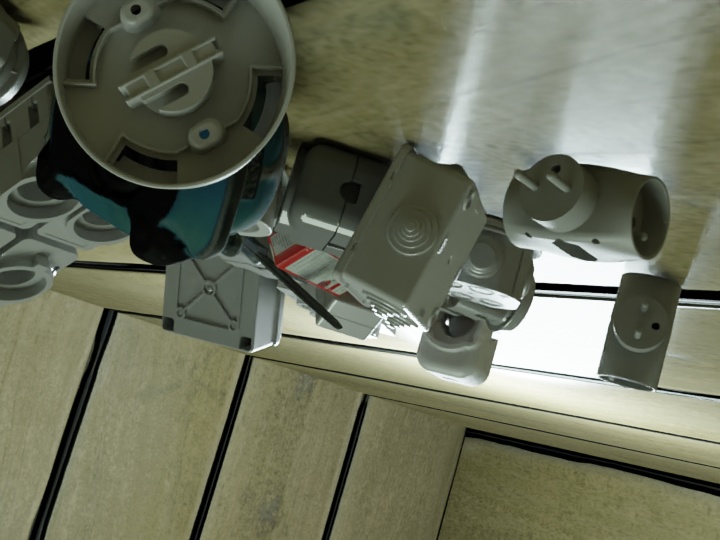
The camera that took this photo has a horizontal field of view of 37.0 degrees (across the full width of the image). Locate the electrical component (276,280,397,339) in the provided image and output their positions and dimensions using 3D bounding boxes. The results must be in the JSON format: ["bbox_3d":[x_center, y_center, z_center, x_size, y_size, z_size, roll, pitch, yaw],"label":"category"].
[{"bbox_3d":[-0.015,0.021,1.044,0.089,0.061,0.150,14,170,15],"label":"electrical component"}]

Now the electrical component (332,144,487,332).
[{"bbox_3d":[0.034,-0.015,0.643,0.048,0.099,0.099,27,174,17],"label":"electrical component"}]

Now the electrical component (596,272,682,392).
[{"bbox_3d":[0.196,0.040,0.753,0.043,0.077,0.079,14,170,15],"label":"electrical component"}]

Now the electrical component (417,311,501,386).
[{"bbox_3d":[0.087,0.045,0.912,0.054,0.095,0.059,12,170,24],"label":"electrical component"}]

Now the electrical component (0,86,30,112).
[{"bbox_3d":[-0.236,-0.105,0.741,0.043,0.043,0.062,9,170,37],"label":"electrical component"}]

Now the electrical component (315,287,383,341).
[{"bbox_3d":[0.000,0.000,0.891,0.047,0.083,0.075,19,132,-20],"label":"electrical component"}]

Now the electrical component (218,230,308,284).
[{"bbox_3d":[-0.085,-0.026,0.924,0.056,0.050,0.089,9,168,37],"label":"electrical component"}]

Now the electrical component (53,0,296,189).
[{"bbox_3d":[-0.077,-0.082,0.451,0.099,0.099,0.064,17,177,-4],"label":"electrical component"}]

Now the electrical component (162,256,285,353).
[{"bbox_3d":[-0.129,0.014,1.030,0.109,0.108,0.056,12,-167,25],"label":"electrical component"}]

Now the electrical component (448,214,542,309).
[{"bbox_3d":[0.083,-0.007,0.745,0.080,0.051,0.080,16,171,3],"label":"electrical component"}]

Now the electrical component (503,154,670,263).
[{"bbox_3d":[0.109,-0.036,0.559,0.077,0.043,0.079,8,167,41],"label":"electrical component"}]

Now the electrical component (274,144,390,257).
[{"bbox_3d":[-0.019,-0.044,0.697,0.059,0.053,0.095,17,171,-6],"label":"electrical component"}]

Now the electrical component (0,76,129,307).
[{"bbox_3d":[-0.232,-0.043,0.743,0.186,0.060,0.105,-29,150,25],"label":"electrical component"}]

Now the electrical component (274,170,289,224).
[{"bbox_3d":[-0.079,-0.053,0.779,0.077,0.043,0.079,7,167,44],"label":"electrical component"}]

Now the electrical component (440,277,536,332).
[{"bbox_3d":[0.098,0.014,0.831,0.057,0.058,0.078,22,170,-17],"label":"electrical component"}]

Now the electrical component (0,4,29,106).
[{"bbox_3d":[-0.214,-0.120,0.575,0.078,0.058,0.057,14,167,15],"label":"electrical component"}]

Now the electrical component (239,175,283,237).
[{"bbox_3d":[-0.099,-0.067,0.675,0.108,0.060,0.108,16,171,3],"label":"electrical component"}]
